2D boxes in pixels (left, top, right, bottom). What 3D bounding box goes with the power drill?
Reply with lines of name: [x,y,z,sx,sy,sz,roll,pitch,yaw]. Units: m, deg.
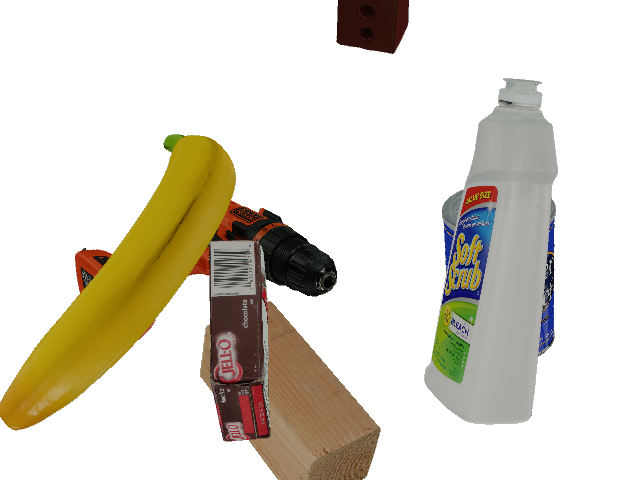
power drill: [-0.102,0.027,0.929,0.187,0.057,0.185,-19,28,-33]

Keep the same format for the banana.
banana: [-0.087,0.009,0.525,0.037,0.197,0.070,42,-41,-19]

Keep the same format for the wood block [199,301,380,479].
wood block: [-0.037,0.174,1.157,0.090,0.090,0.206,-20,50,-30]

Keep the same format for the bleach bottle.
bleach bottle: [0.132,0.005,0.802,0.068,0.251,0.103,1,13,-15]

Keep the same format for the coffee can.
coffee can: [0.169,0.030,1.005,0.103,0.140,0.103,-5,28,3]

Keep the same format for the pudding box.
pudding box: [-0.055,0.069,0.735,0.039,0.113,0.090,-1,-35,-1]

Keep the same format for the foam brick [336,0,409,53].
foam brick: [0.045,-0.204,0.893,0.053,0.078,0.051,12,47,12]
